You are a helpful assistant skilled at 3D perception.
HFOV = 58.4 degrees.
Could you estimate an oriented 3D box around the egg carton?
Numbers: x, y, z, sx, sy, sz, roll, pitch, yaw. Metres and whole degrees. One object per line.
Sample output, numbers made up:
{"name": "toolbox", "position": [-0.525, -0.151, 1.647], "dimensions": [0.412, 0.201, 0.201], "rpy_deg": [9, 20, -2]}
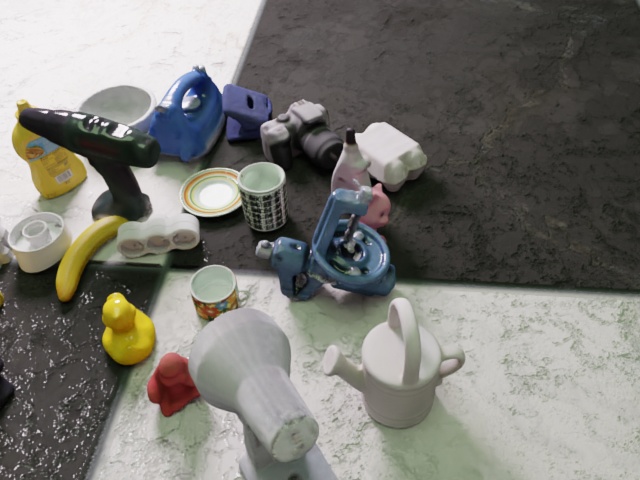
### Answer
{"name": "egg carton", "position": [0.122, -0.159, 1.082], "dimensions": [0.107, 0.069, 0.150], "rpy_deg": [-33, 54, -24]}

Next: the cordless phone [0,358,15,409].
{"name": "cordless phone", "position": [-0.498, 0.180, 0.737], "dimensions": [0.094, 0.185, 0.148], "rpy_deg": [12, 50, 14]}

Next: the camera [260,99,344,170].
{"name": "camera", "position": [-0.024, -0.196, 1.102], "dimensions": [0.143, 0.101, 0.136], "rpy_deg": [-28, 52, -20]}

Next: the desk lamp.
{"name": "desk lamp", "position": [-0.055, 0.209, 0.666], "dimensions": [0.118, 0.214, 0.202], "rpy_deg": [-27, 52, -19]}

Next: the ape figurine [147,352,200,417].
{"name": "ape figurine", "position": [-0.197, 0.186, 0.777], "dimensions": [0.077, 0.092, 0.076], "rpy_deg": [1, 48, 5]}

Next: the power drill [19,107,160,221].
{"name": "power drill", "position": [-0.379, -0.130, 0.991], "dimensions": [0.229, 0.209, 0.075], "rpy_deg": [6, 49, 9]}

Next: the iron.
{"name": "iron", "position": [-0.264, -0.277, 1.161], "dimensions": [0.118, 0.141, 0.258], "rpy_deg": [10, 50, 12]}

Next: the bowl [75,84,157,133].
{"name": "bowl", "position": [-0.414, -0.248, 1.188], "dimensions": [0.167, 0.075, 0.167], "rpy_deg": [-2, 48, 2]}

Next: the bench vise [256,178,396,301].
{"name": "bench vise", "position": [0.010, 0.012, 0.834], "dimensions": [0.207, 0.220, 0.121], "rpy_deg": [-11, 48, -6]}

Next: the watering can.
{"name": "watering can", "position": [0.095, 0.153, 0.720], "dimensions": [0.173, 0.194, 0.100], "rpy_deg": [-23, 51, -16]}

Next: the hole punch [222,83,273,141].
{"name": "hole punch", "position": [-0.149, -0.268, 1.181], "dimensions": [0.101, 0.091, 0.108], "rpy_deg": [-6, 48, -2]}

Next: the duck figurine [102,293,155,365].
{"name": "duck figurine", "position": [-0.289, 0.125, 0.841], "dimensions": [0.077, 0.086, 0.104], "rpy_deg": [-20, 50, -14]}

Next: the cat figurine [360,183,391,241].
{"name": "cat figurine", "position": [0.069, -0.032, 0.939], "dimensions": [0.128, 0.118, 0.067], "rpy_deg": [-35, 55, -25]}

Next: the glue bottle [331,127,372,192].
{"name": "glue bottle", "position": [0.055, -0.120, 0.981], "dimensions": [0.078, 0.173, 0.037], "rpy_deg": [31, 57, 27]}
